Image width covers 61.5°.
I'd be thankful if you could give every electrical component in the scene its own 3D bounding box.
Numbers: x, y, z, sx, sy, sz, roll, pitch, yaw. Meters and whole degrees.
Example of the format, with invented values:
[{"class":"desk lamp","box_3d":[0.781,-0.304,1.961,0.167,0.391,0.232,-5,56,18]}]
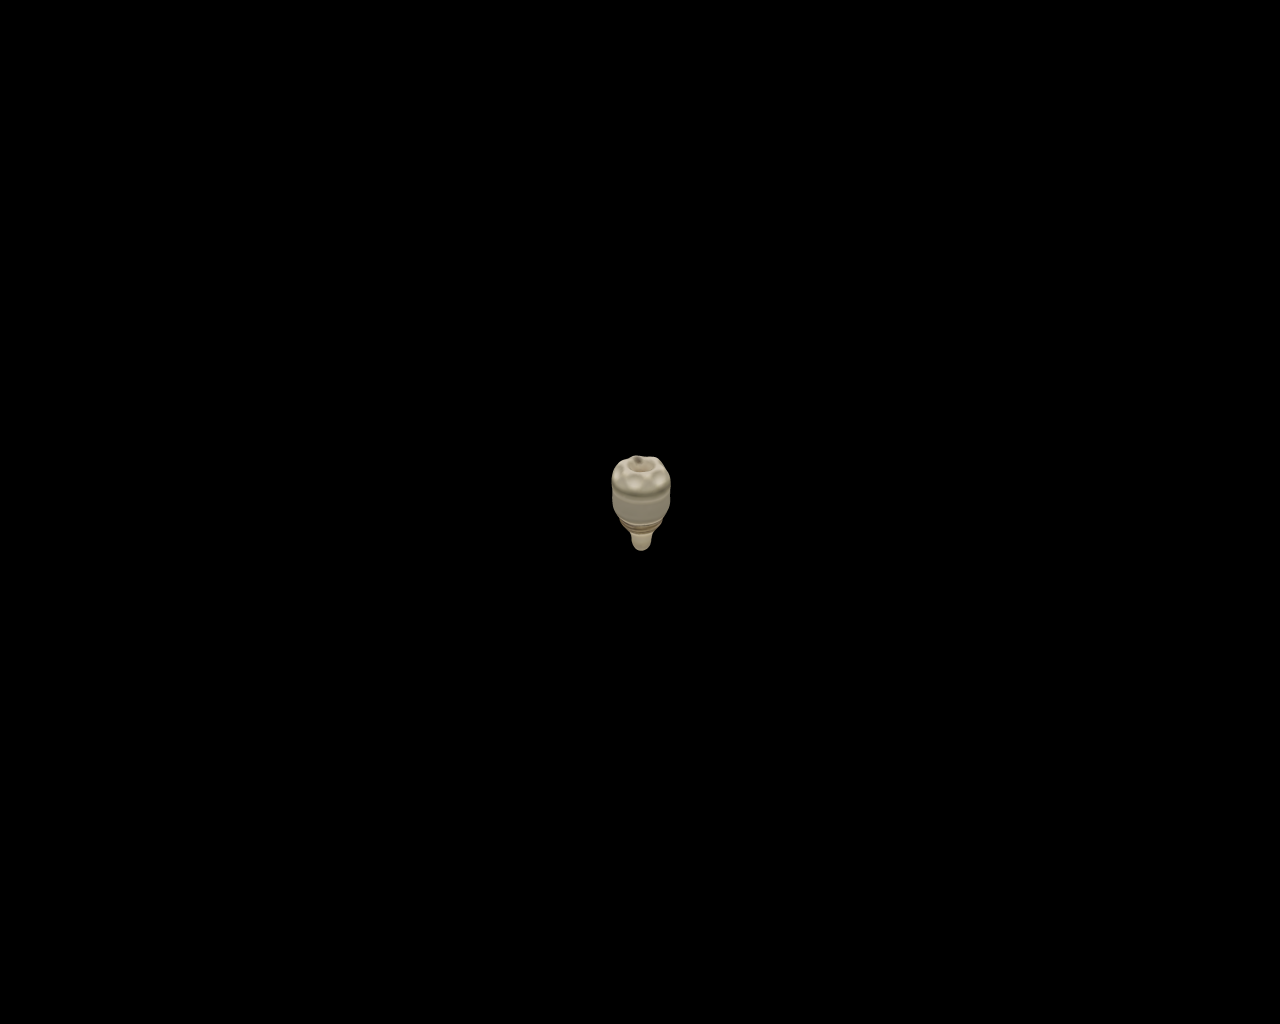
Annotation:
[{"class":"electrical component","box_3d":[0.001,-0.003,0.650,0.035,0.061,0.035,0,33,0]}]
